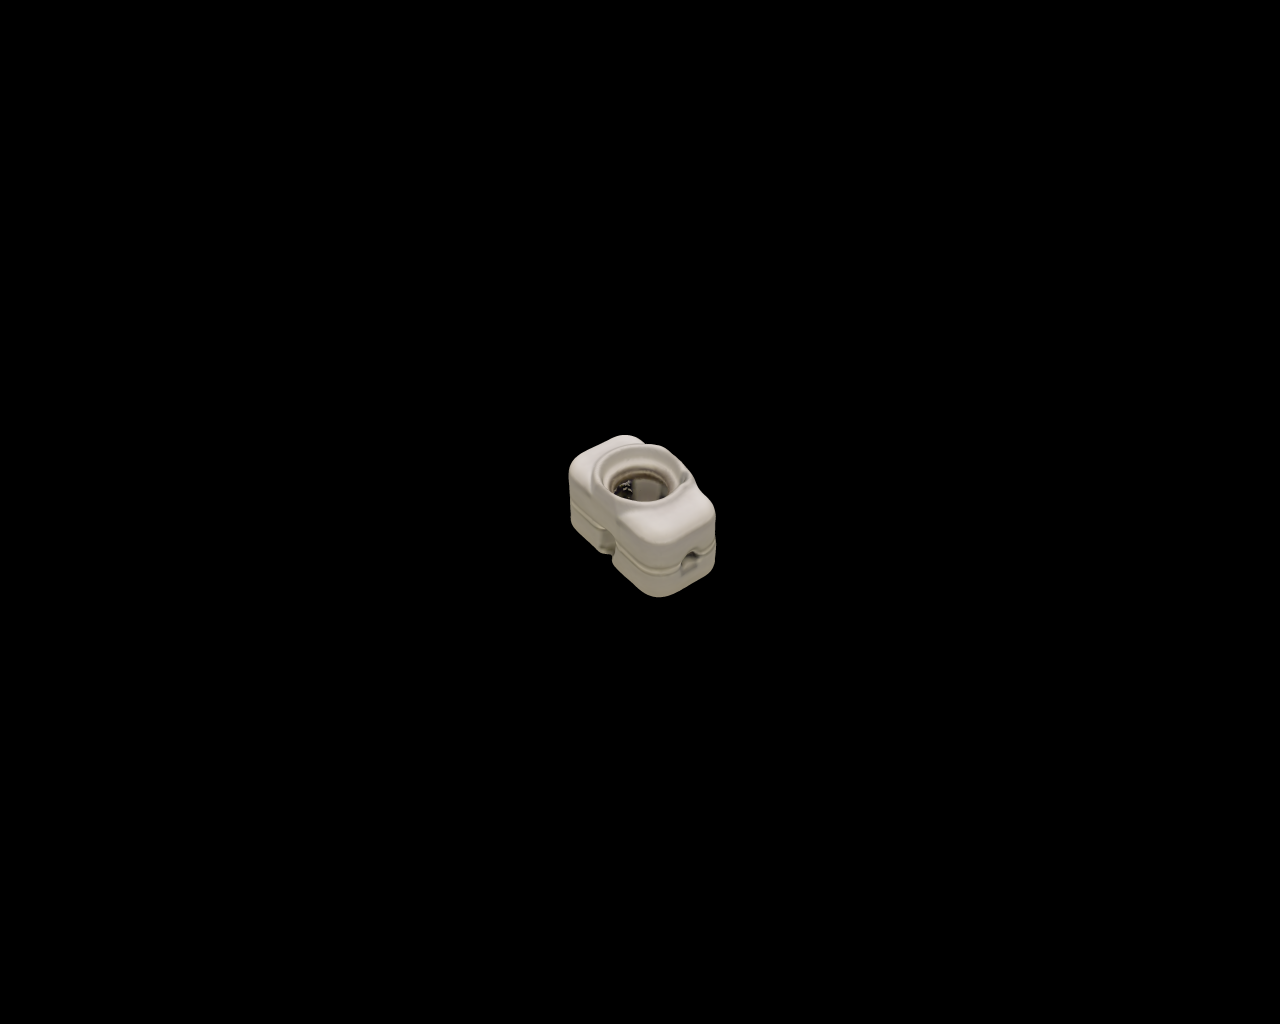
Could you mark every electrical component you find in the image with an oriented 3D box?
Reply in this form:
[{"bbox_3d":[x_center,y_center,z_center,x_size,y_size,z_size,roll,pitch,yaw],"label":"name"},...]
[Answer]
[{"bbox_3d":[0.001,-0.003,0.650,0.054,0.059,0.095,-27,49,-26],"label":"electrical component"}]
